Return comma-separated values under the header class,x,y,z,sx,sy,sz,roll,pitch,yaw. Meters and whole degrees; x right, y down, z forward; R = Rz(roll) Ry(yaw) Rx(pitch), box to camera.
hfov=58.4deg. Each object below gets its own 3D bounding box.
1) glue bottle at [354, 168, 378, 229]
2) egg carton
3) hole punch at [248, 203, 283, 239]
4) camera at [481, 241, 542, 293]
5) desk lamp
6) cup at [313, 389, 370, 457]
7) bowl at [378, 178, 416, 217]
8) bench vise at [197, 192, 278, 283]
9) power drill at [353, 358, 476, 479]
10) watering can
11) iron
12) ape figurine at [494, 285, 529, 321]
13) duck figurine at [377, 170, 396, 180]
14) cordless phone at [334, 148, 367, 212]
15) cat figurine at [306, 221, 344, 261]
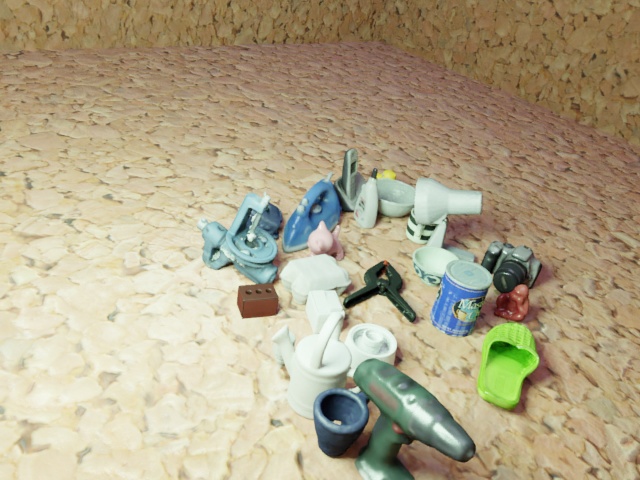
class,x,y,z,sx,sy,sz,roll,pitch,yaw
glue bottle,0.136,-0.121,1.589,0.037,0.173,0.078,-8,36,-28
egg carton,-0.010,0.088,1.302,0.151,0.069,0.107,-11,38,-32
hole punch,-0.146,-0.065,1.486,0.101,0.091,0.108,5,32,-10
camera,0.480,0.068,1.463,0.142,0.101,0.137,27,35,25
desk lamp,0.328,-0.046,1.490,0.203,0.213,0.118,17,32,10
cup,0.037,0.302,0.944,0.118,0.095,0.091,-20,43,-41
bowl,0.211,-0.115,1.698,0.167,0.075,0.167,8,31,-5
bench vise,-0.184,-0.016,1.269,0.207,0.220,0.121,12,31,2
power drill,0.125,0.299,0.869,0.076,0.208,0.228,-12,38,-33
watering can,-0.003,0.207,0.991,0.173,0.194,0.101,10,31,-1
iron,-0.024,-0.079,1.499,0.118,0.141,0.259,20,32,14
ape figurine,0.460,0.143,1.342,0.076,0.092,0.077,-6,35,-25
duck figurine,0.214,-0.174,1.784,0.104,0.086,0.078,24,33,20
cordless phone,0.101,-0.186,1.672,0.094,0.185,0.148,23,33,19
cat figurine,0.013,0.005,1.398,0.067,0.118,0.128,27,35,25
